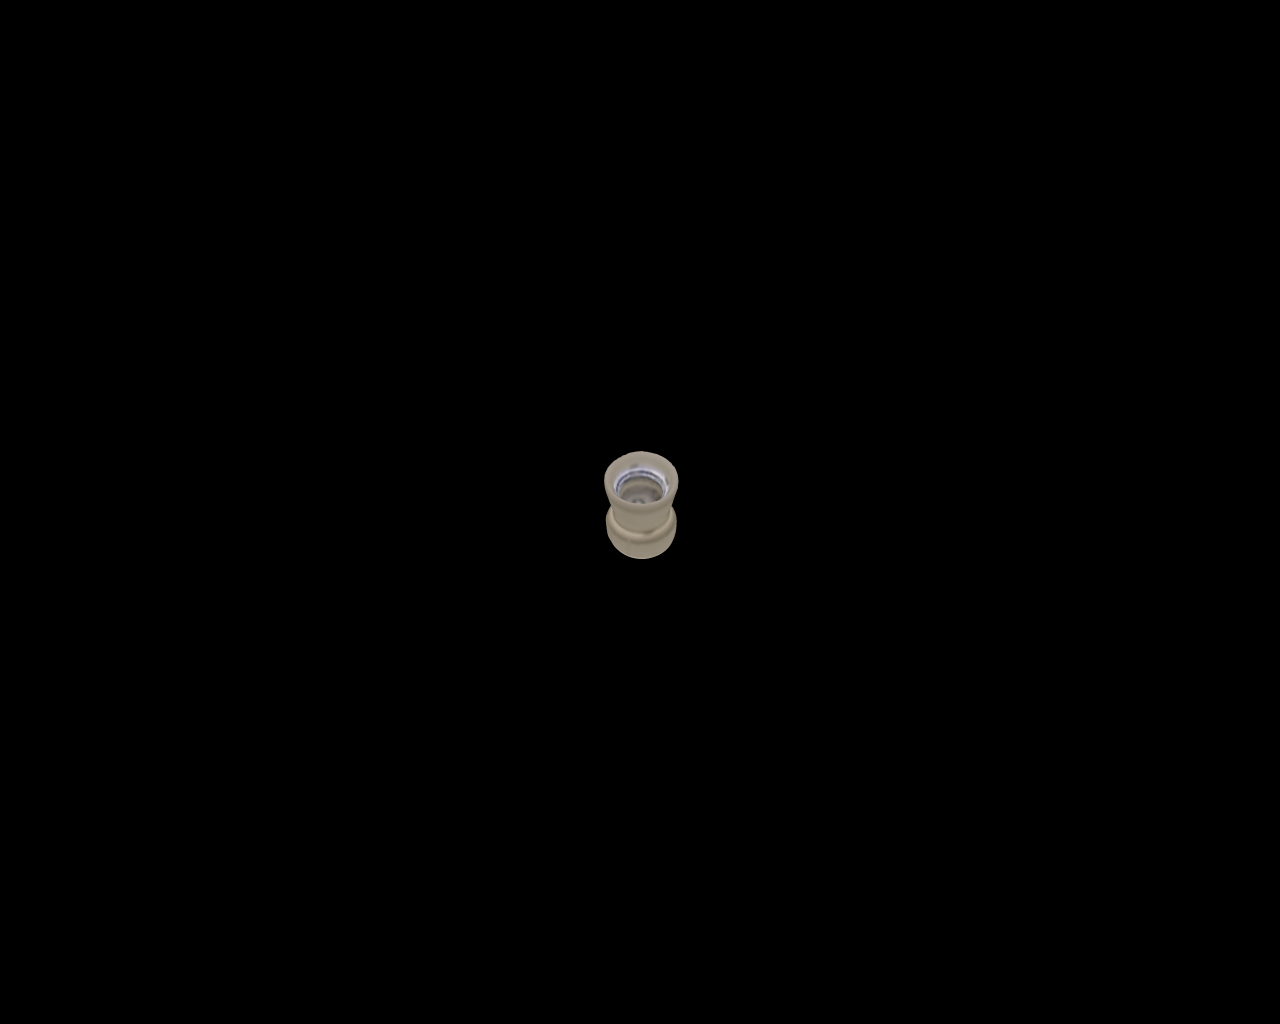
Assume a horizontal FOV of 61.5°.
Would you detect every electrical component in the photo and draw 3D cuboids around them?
[{"bbox_3d":[0.001,-0.003,0.650,0.045,0.045,0.055,0,-41,0],"label":"electrical component"}]
